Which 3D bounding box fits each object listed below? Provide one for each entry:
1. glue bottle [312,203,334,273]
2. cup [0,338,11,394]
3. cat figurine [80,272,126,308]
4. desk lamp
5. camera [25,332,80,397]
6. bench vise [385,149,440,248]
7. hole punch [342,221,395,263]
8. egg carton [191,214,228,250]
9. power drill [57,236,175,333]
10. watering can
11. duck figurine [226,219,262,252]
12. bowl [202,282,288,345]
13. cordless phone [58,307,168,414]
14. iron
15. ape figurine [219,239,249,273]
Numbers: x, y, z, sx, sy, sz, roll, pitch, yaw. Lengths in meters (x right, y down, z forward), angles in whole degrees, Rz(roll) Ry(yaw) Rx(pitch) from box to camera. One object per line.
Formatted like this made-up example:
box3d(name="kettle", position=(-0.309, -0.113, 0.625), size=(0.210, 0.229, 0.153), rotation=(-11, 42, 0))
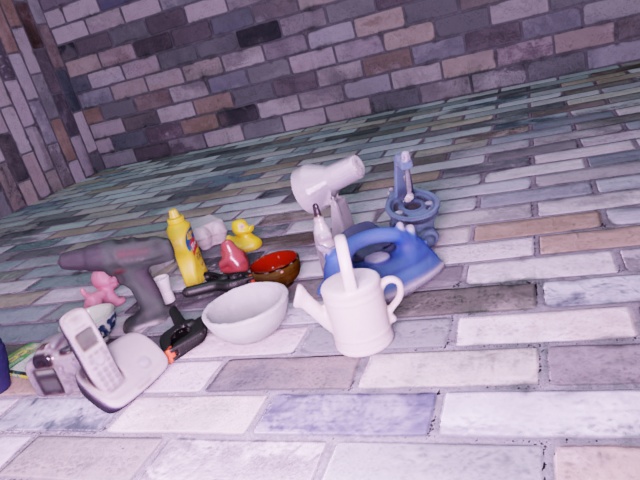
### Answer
box3d(name="glue bottle", position=(0.011, 0.004, 1.206), size=(0.037, 0.173, 0.078), rotation=(-20, 20, -12))
box3d(name="cup", position=(-0.652, 0.255, 1.137), size=(0.091, 0.095, 0.117), rotation=(-15, 20, 2))
box3d(name="cat figurine", position=(-0.534, 0.114, 1.394), size=(0.067, 0.118, 0.128), rotation=(-6, 22, 24))
box3d(name="desk lamp", position=(0.049, -0.095, 1.386), size=(0.202, 0.214, 0.118), rotation=(-5, 22, 26))
box3d(name="camera", position=(-0.466, 0.216, 1.093), size=(0.143, 0.101, 0.137), rotation=(-10, 20, 13))
box3d(name="bench vise", position=(0.182, -0.099, 1.291), size=(0.122, 0.220, 0.206), rotation=(-25, 22, -24))
box3d(name="hole punch", position=(0.108, 0.014, 1.230), size=(0.109, 0.091, 0.100), rotation=(-29, 24, -33))
box3d(name="egg carton", position=(-0.336, -0.024, 1.694), size=(0.107, 0.069, 0.149), rotation=(-24, 22, -24))
box3d(name="power drill", position=(-0.414, 0.091, 1.235), size=(0.230, 0.209, 0.075), rotation=(-20, 20, -13))
box3d(name="watering can", position=(0.045, 0.086, 0.930), size=(0.173, 0.194, 0.100), rotation=(-21, 21, -16))
box3d(name="duck figurine", position=(-0.215, -0.015, 1.556), size=(0.104, 0.086, 0.078), rotation=(-5, 22, 28))
box3d(name="bowl", position=(-0.131, 0.147, 1.073), size=(0.167, 0.075, 0.167), rotation=(-13, 20, 5))
box3d(name="cordless phone", position=(-0.353, 0.183, 0.976), size=(0.093, 0.185, 0.148), rotation=(-3, 23, 31))
box3d(name="iron", position=(0.116, 0.035, 1.093), size=(0.259, 0.142, 0.118), rotation=(-21, 21, -16))
box3d(name="ape figurine", position=(-0.214, 0.040, 1.397), size=(0.078, 0.092, 0.076), rotation=(-24, 22, -24))
